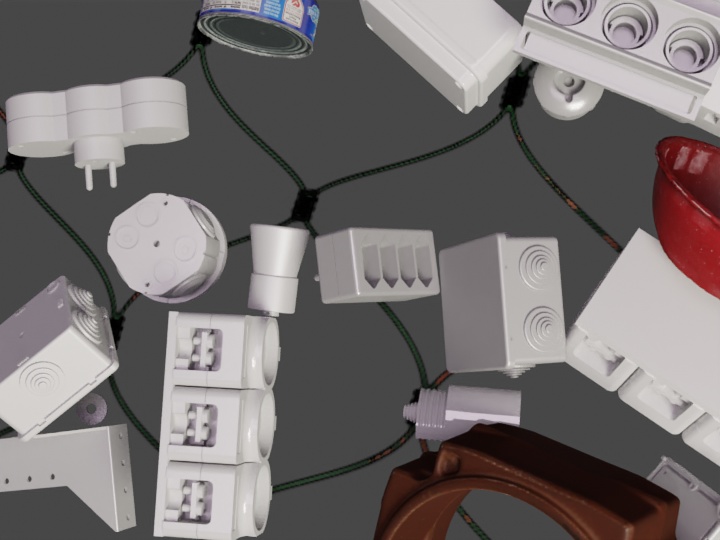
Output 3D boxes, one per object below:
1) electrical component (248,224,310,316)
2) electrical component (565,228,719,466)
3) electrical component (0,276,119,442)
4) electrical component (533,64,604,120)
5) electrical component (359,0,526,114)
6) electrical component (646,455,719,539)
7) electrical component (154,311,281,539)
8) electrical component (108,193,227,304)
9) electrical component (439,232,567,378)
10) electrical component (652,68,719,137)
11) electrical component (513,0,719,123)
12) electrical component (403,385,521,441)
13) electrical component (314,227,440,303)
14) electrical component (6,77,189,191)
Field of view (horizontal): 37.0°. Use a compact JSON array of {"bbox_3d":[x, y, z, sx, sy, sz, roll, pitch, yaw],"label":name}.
[{"bbox_3d":[-0.062,0.001,0.787,0.044,0.044,0.065,7,90,9],"label":"electrical component"},{"bbox_3d":[0.220,0.057,0.721,0.150,0.061,0.089,34,63,10],"label":"electrical component"},{"bbox_3d":[-0.227,0.061,0.775,0.100,0.099,0.048,-39,122,3],"label":"electrical component"},{"bbox_3d":[0.146,-0.126,0.758,0.048,0.062,0.048,-1,85,8],"label":"electrical component"},{"bbox_3d":[0.057,-0.173,0.768,0.113,0.078,0.057,44,89,10],"label":"electrical component"},{"bbox_3d":[0.218,0.174,0.711,0.061,0.096,0.061,40,91,-22],"label":"electrical component"},{"bbox_3d":[-0.096,0.107,0.755,0.062,0.089,0.150,2,85,8],"label":"electrical component"},{"bbox_3d":[-0.142,-0.016,0.793,0.080,0.051,0.080,-1,84,8],"label":"electrical component"},{"bbox_3d":[0.097,0.024,0.734,0.048,0.100,0.099,-1,84,-22],"label":"electrical component"},{"bbox_3d":[0.286,-0.137,0.741,0.186,0.060,0.105,28,89,10],"label":"electrical component"},{"bbox_3d":[0.170,-0.151,0.693,0.121,0.063,0.078,23,88,8],"label":"electrical component"},{"bbox_3d":[0.071,0.103,0.756,0.081,0.043,0.043,4,85,8],"label":"electrical component"},{"bbox_3d":[0.000,0.000,0.766,0.076,0.083,0.047,-13,81,45],"label":"electrical component"},{"bbox_3d":[-0.196,-0.097,0.808,0.138,0.052,0.073,-6,84,7],"label":"electrical component"}]
